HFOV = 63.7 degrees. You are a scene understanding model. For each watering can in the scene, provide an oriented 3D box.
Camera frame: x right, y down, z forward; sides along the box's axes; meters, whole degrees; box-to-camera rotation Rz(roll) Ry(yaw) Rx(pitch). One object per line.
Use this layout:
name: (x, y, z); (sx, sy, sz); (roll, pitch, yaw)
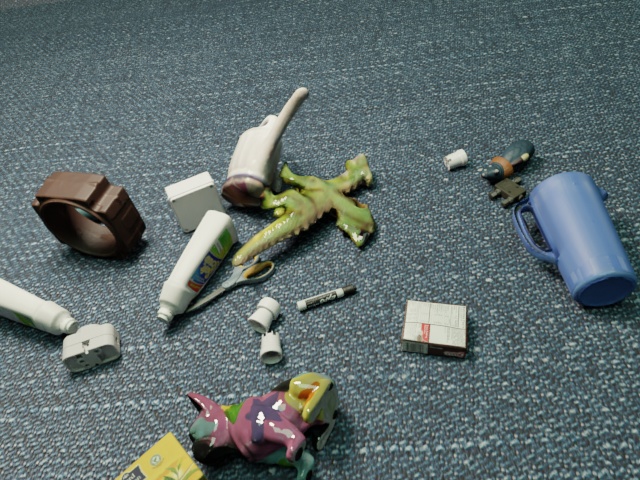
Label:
watering can: (-0.134, -0.200, 1.188); (0.103, 0.343, 0.228); (23, 66, -22)

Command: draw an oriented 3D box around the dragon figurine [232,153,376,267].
dragon figurine: (0.003, -0.057, 1.130); (0.243, 0.119, 0.419); (17, 52, 14)
